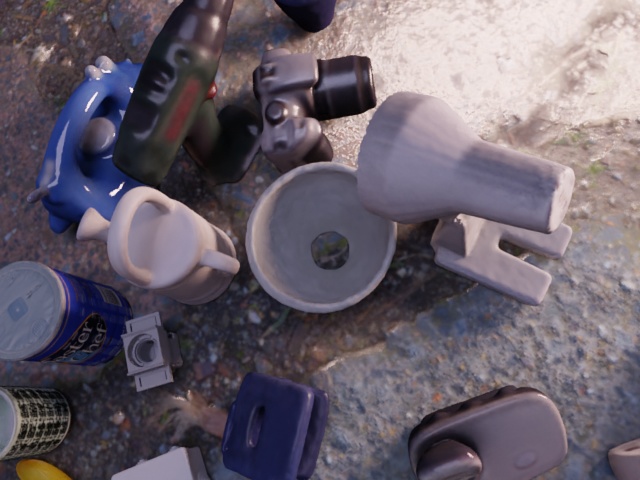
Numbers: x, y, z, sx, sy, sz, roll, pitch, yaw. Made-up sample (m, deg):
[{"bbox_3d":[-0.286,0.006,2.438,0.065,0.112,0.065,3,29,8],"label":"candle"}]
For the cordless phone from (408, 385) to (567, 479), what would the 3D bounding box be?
[{"bbox_3d":[0.150,0.186,0.506,0.147,0.185,0.094,-26,72,4],"label":"cordless phone"}]

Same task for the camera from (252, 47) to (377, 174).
[{"bbox_3d":[-0.003,-0.165,0.674,0.136,0.101,0.143,-8,74,10],"label":"camera"}]

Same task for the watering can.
[{"bbox_3d":[-0.176,0.007,0.615,0.172,0.194,0.101,-8,74,9],"label":"watering can"}]

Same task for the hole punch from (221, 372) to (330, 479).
[{"bbox_3d":[-0.052,0.198,0.594,0.101,0.091,0.109,10,78,14],"label":"hole punch"}]

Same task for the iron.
[{"bbox_3d":[-0.269,-0.132,0.698,0.118,0.141,0.258,11,78,14],"label":"iron"}]

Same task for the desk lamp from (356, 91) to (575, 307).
[{"bbox_3d":[0.148,-0.038,0.551,0.202,0.214,0.118,24,81,17],"label":"desk lamp"}]

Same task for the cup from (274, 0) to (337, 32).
[{"bbox_3d":[-0.007,-0.319,0.719,0.091,0.095,0.118,33,84,18],"label":"cup"}]

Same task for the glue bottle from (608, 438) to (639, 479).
[{"bbox_3d":[0.303,0.190,0.480,0.078,0.173,0.037,-20,72,6],"label":"glue bottle"}]

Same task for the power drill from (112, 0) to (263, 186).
[{"bbox_3d":[-0.131,-0.153,0.641,0.075,0.209,0.230,25,82,17],"label":"power drill"}]

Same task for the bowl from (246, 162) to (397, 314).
[{"bbox_3d":[0.006,0.002,0.642,0.167,0.075,0.167,-3,75,11],"label":"bowl"}]
